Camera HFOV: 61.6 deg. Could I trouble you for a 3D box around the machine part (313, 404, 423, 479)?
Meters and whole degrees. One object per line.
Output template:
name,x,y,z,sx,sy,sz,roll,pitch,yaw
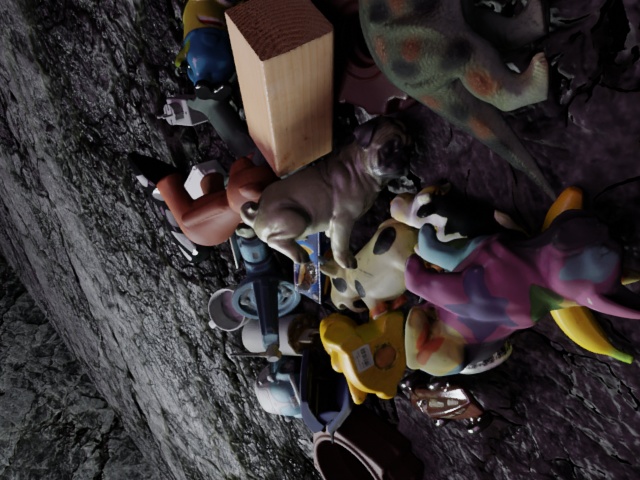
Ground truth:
machine part,0.081,0.415,0.986,0.201,0.087,0.201,29,131,36

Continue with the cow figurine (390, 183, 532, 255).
cow figurine,0.160,-0.016,0.625,0.167,0.068,0.098,42,133,16

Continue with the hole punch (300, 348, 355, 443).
hole punch,0.001,0.260,0.924,0.142,0.092,0.115,-92,17,-46

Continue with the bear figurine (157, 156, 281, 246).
bear figurine,-0.132,-0.072,0.781,0.196,0.120,0.132,-33,75,42

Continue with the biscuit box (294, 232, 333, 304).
biscuit box,-0.002,-0.003,0.828,0.059,0.063,0.202,25,131,36

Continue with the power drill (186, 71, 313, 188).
power drill,-0.112,-0.169,0.845,0.207,0.086,0.232,54,145,-4

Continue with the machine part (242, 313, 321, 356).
machine part,-0.076,0.179,1.021,0.243,0.079,0.079,-14,102,53

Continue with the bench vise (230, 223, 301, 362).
bench vise,-0.092,0.082,0.903,0.223,0.129,0.241,97,166,-48

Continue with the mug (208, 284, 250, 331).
mug,-0.162,0.133,1.052,0.081,0.107,0.109,47,112,11

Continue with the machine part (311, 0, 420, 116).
machine part,0.060,-0.230,0.614,0.180,0.056,0.179,29,134,35

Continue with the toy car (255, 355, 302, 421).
toy car,-0.073,0.273,1.021,0.162,0.103,0.109,-121,11,-73

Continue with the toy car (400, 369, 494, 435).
toy car,0.166,0.222,0.738,0.089,0.053,0.202,51,167,7

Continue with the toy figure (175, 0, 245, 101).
toy figure,-0.162,-0.286,0.770,0.089,0.082,0.180,-15,74,42

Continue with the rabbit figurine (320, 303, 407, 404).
rabbit figurine,0.064,0.169,0.848,0.173,0.122,0.162,14,134,61

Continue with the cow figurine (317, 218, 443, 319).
cow figurine,0.073,0.039,0.747,0.127,0.085,0.195,59,138,19

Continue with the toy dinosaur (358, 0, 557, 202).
toy dinosaur,0.098,-0.218,0.481,0.192,0.131,0.404,-3,104,31

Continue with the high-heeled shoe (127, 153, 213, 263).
high-heeled shoe,-0.317,-0.063,1.119,0.249,0.086,0.145,40,127,2

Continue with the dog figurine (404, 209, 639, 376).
dog figurine,0.197,0.060,0.530,0.219,0.108,0.191,5,114,24

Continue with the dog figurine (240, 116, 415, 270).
dog figurine,0.008,-0.077,0.656,0.121,0.172,0.190,58,133,49
